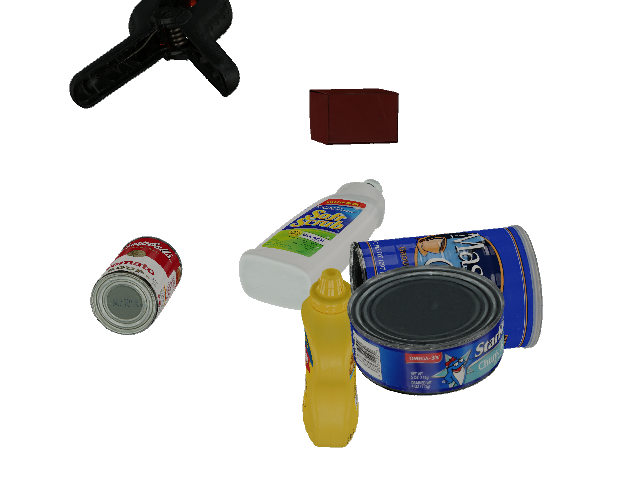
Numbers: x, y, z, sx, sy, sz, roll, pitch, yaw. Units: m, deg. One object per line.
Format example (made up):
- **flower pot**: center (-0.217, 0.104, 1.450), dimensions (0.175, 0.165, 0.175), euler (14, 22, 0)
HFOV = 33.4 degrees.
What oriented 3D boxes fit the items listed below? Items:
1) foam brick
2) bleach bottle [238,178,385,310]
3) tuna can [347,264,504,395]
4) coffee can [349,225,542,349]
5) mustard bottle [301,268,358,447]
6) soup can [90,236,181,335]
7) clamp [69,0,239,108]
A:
- **foam brick**: center (0.033, -0.124, 1.066), dimensions (0.078, 0.051, 0.053), euler (-3, 14, -20)
- **bleach bottle**: center (0.005, -0.010, 1.323), dimensions (0.103, 0.068, 0.250), euler (13, 35, 24)
- **tuna can**: center (0.059, 0.048, 0.590), dimensions (0.086, 0.034, 0.086), euler (-5, 28, 3)
- **coffee can**: center (0.100, 0.045, 0.882), dimensions (0.140, 0.103, 0.103), euler (-6, 0, -5)
- **mustard bottle**: center (0.011, 0.107, 1.046), dimensions (0.058, 0.192, 0.096), euler (2, 37, 2)
- **soup can**: center (-0.182, 0.044, 1.059), dimensions (0.068, 0.068, 0.102), euler (0, 19, 7)
- **clamp**: center (-0.099, -0.149, 0.785), dimensions (0.120, 0.039, 0.171), euler (7, 43, 13)
